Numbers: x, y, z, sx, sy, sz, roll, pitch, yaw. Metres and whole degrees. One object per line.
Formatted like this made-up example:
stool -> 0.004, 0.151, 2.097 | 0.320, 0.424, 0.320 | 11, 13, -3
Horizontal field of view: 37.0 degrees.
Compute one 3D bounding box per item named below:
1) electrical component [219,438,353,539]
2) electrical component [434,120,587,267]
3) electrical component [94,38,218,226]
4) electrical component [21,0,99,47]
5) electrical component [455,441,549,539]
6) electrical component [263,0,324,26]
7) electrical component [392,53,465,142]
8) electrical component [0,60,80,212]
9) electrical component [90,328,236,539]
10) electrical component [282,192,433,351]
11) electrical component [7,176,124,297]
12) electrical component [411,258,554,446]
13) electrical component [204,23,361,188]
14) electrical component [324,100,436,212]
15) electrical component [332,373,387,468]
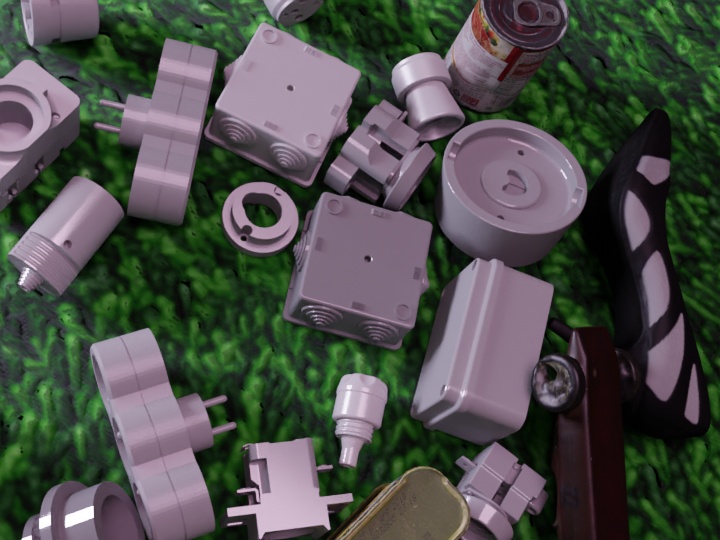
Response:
electrical component -> -0.050, 0.143, 0.698 | 0.081, 0.042, 0.063 | -4, 67, -17
electrical component -> 0.107, -0.052, 0.801 | 0.108, 0.060, 0.108 | 6, 54, -9
electrical component -> -0.149, -0.102, 0.760 | 0.074, 0.052, 0.138 | 12, 67, -10
electrical component -> -0.217, -0.191, 0.777 | 0.047, 0.055, 0.055 | -9, 72, -22
electrical component -> 0.089, 0.156, 0.729 | 0.066, 0.048, 0.055 | 38, 57, 1
electrical component -> -0.059, -0.225, 0.836 | 0.045, 0.045, 0.055 | -25, 78, -22
electrical component -> 0.052, -0.133, 0.830 | 0.045, 0.045, 0.055 | -11, 72, -19
electrical component -> -0.238, -0.092, 0.731 | 0.050, 0.055, 0.089 | 38, 65, 2
electrical component -> -0.117, 0.102, 0.690 | 0.074, 0.052, 0.138 | -16, 74, -20
electrical component -> 0.000, 0.000, 0.763 | 0.100, 0.048, 0.099 | 16, 67, -9
electrical component -> -0.200, -0.019, 0.720 | 0.043, 0.043, 0.081 | 34, 65, 0
electrical component -> 0.084, 0.057, 0.747 | 0.057, 0.078, 0.113 | 21, 66, -9
electrical component -> -0.056, -0.123, 0.795 | 0.100, 0.048, 0.099 | 26, 65, -5
electrical component -> 0.019, -0.080, 0.794 | 0.057, 0.058, 0.078 | 35, 65, 4
electrical component -> -0.002, 0.103, 0.730 | 0.035, 0.035, 0.061 | 16, 69, -9
